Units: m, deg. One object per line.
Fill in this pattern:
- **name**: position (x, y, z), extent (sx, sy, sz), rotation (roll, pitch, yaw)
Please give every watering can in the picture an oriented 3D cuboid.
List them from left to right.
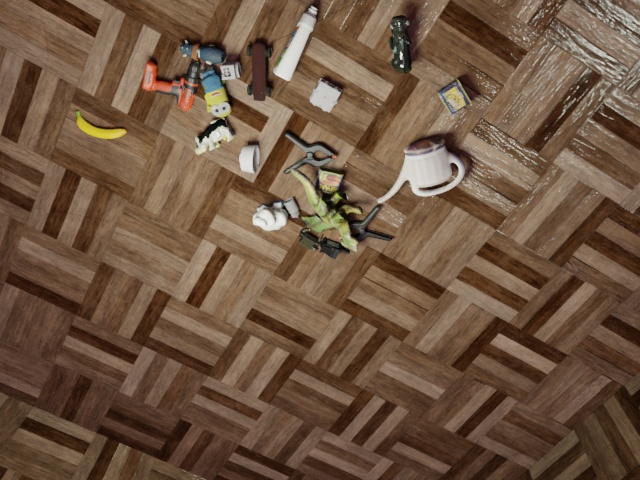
- **watering can**: position (0.364, -0.258, 1.925), extent (0.347, 0.106, 0.220), rotation (-14, 114, 9)

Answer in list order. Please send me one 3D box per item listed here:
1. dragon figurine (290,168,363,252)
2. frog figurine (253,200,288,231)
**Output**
- **dragon figurine**: position (0.006, -0.100, 1.996), extent (0.409, 0.125, 0.238), rotation (38, 138, -8)
- **frog figurine**: position (-0.197, -0.077, 2.010), extent (0.137, 0.163, 0.120), rotation (3, 118, 1)
